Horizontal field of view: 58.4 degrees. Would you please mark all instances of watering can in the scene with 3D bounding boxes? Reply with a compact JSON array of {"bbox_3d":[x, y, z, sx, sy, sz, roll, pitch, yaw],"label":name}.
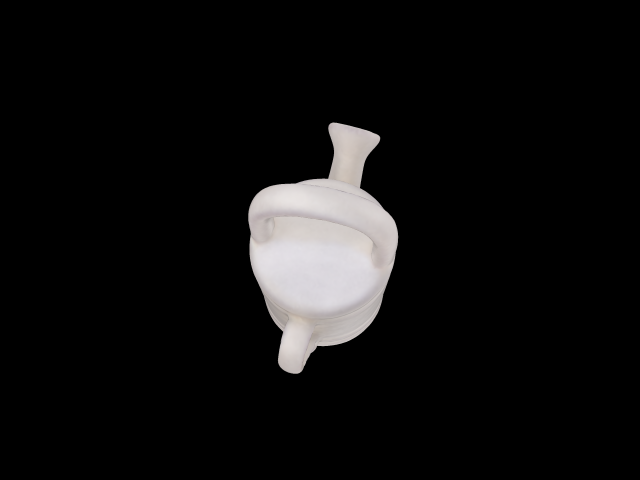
[{"bbox_3d":[0.001,0.001,0.400,0.101,0.194,0.173,-6,70,-2],"label":"watering can"}]
